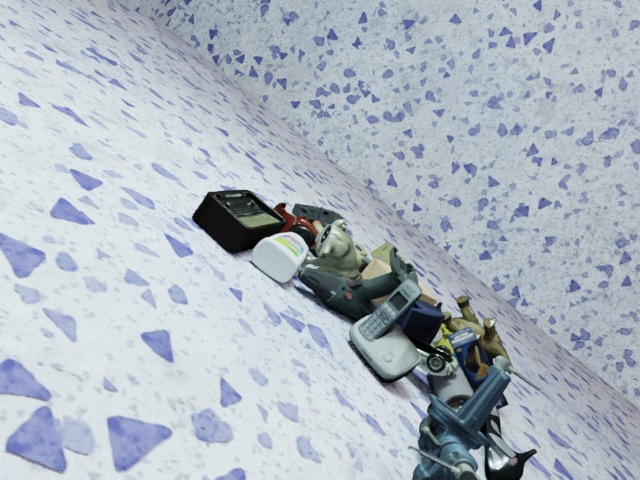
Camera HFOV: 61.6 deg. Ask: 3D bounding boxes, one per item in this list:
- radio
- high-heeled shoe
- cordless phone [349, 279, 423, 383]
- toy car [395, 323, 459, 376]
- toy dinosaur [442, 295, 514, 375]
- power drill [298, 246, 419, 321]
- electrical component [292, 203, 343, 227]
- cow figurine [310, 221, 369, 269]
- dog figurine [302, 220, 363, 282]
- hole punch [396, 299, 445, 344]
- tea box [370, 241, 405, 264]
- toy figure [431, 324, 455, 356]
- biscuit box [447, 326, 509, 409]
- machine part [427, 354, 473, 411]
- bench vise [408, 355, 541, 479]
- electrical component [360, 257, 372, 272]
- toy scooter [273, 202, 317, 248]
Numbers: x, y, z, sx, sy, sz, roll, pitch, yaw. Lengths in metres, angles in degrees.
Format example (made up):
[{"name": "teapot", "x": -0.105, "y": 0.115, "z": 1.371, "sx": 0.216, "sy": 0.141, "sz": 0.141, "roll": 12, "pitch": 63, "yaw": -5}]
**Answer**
[{"name": "radio", "x": -0.174, "y": -0.047, "z": 1.190, "sx": 0.131, "sy": 0.073, "sz": 0.229, "roll": 41, "pitch": 14, "yaw": 9}, {"name": "high-heeled shoe", "x": 0.322, "y": 0.399, "z": 1.100, "sx": 0.145, "sy": 0.086, "sz": 0.249, "roll": -9, "pitch": 20, "yaw": -29}, {"name": "cordless phone", "x": 0.163, "y": 0.182, "z": 1.087, "sx": 0.147, "sy": 0.184, "sz": 0.088, "roll": 48, "pitch": 13, "yaw": 34}, {"name": "toy car", "x": 0.204, "y": 0.239, "z": 1.175, "sx": 0.202, "sy": 0.056, "sz": 0.073, "roll": 23, "pitch": 15, "yaw": 21}, {"name": "toy dinosaur", "x": 0.420, "y": 0.267, "z": 1.518, "sx": 0.198, "sy": 0.105, "sz": 0.472, "roll": 61, "pitch": -3, "yaw": -20}, {"name": "power drill", "x": 0.095, "y": 0.095, "z": 1.170, "sx": 0.231, "sy": 0.207, "sz": 0.086, "roll": 42, "pitch": 29, "yaw": -31}, {"name": "electrical component", "x": -0.017, "y": -0.064, "z": 1.556, "sx": 0.134, "sy": 0.058, "sz": 0.114, "roll": 9, "pitch": -7, "yaw": 35}, {"name": "cow figurine", "x": 0.057, "y": 0.025, "z": 1.493, "sx": 0.195, "sy": 0.085, "sz": 0.127, "roll": 14, "pitch": 39, "yaw": -44}, {"name": "dog figurine", "x": 0.072, "y": 0.060, "z": 1.283, "sx": 0.190, "sy": 0.172, "sz": 0.121, "roll": 27, "pitch": 28, "yaw": -14}, {"name": "hole punch", "x": 0.234, "y": 0.208, "z": 1.300, "sx": 0.116, "sy": 0.142, "sz": 0.092, "roll": 22, "pitch": 15, "yaw": -7}, {"name": "tea box", "x": 0.226, "y": 0.096, "z": 1.618, "sx": 0.169, "sy": 0.068, "sz": 0.098, "roll": 55, "pitch": -1, "yaw": -43}, {"name": "toy figure", "x": 0.347, "y": 0.292, "z": 1.405, "sx": 0.180, "sy": 0.082, "sz": 0.089, "roll": 40, "pitch": 4, "yaw": 22}, {"name": "biscuit box", "x": 0.364, "y": 0.301, "z": 1.238, "sx": 0.202, "sy": 0.063, "sz": 0.059, "roll": 61, "pitch": 9, "yaw": -17}, {"name": "machine part", "x": 0.286, "y": 0.319, "z": 1.176, "sx": 0.079, "sy": 0.079, "sz": 0.243, "roll": 36, "pitch": 14, "yaw": -11}, {"name": "bench vise", "x": 0.235, "y": 0.290, "z": 0.862, "sx": 0.129, "sy": 0.240, "sz": 0.223, "roll": 37, "pitch": -2, "yaw": 11}, {"name": "electrical component", "x": 0.131, "y": 0.077, "z": 1.596, "sx": 0.119, "sy": 0.047, "sz": 0.074, "roll": 45, "pitch": 16, "yaw": 24}, {"name": "toy scooter", "x": -0.085, "y": -0.048, "z": 1.414, "sx": 0.184, "sy": 0.075, "sz": 0.135, "roll": 32, "pitch": 14, "yaw": -5}]
